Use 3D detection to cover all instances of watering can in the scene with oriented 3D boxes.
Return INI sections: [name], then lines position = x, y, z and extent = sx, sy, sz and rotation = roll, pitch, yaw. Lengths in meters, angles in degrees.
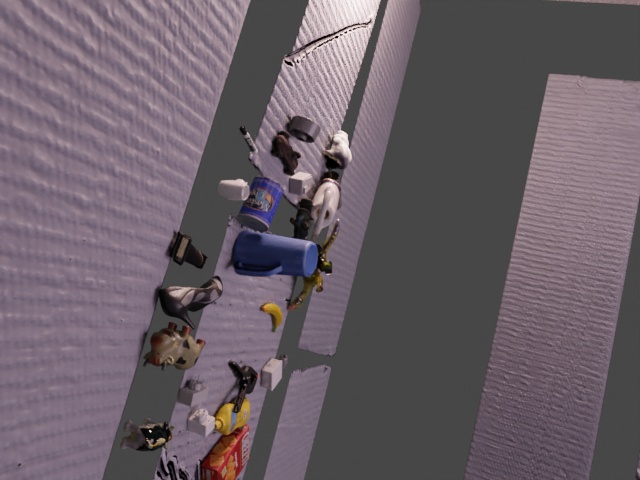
[watering can]
position = 0.006, -0.107, 2.126
extent = 0.339, 0.104, 0.230
rotation = 109, -1, -51

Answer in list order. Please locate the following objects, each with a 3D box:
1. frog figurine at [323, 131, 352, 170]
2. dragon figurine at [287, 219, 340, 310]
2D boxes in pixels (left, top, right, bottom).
[frog figurine]
position = 0.092, -0.382, 2.183
extent = 0.162, 0.123, 0.135
rotation = -55, 133, -24
[dragon figurine]
position = -0.023, 0.115, 2.153
extent = 0.417, 0.122, 0.239
rotation = -62, -175, -23
